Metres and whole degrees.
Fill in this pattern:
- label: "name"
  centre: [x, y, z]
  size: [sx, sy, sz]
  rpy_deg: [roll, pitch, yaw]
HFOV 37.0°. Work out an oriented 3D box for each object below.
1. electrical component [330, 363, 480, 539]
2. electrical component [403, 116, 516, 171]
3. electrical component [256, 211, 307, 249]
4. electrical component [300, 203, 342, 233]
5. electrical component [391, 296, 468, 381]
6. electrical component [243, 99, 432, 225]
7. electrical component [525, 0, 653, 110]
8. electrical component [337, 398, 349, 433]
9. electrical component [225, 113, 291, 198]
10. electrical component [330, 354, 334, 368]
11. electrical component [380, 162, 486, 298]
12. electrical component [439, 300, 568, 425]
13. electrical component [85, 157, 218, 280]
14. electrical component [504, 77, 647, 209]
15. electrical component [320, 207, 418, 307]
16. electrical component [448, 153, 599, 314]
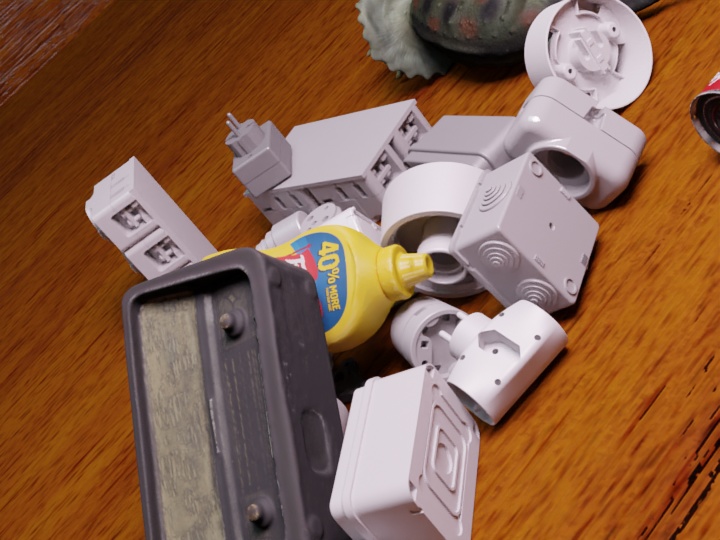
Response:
- label: "electrical component"
  centre: [0.030, 0.126, 0.684]
  size: [0.057, 0.078, 0.113]
  rpy_deg: [-21, 33, 27]
- label: "electrical component"
  centre: [0.099, -0.082, 0.902]
  size: [0.057, 0.078, 0.113]
  rpy_deg: [-47, 29, -18]
- label: "electrical component"
  centre: [-0.076, -0.027, 1.075]
  size: [0.078, 0.040, 0.040]
  rpy_deg: [-29, 30, 20]
- label: "electrical component"
  centre: [-0.023, -0.028, 0.996]
  size: [0.045, 0.055, 0.045]
  rpy_deg: [-29, 30, 19]
- label: "electrical component"
  centre: [0.054, 0.049, 0.793]
  size: [0.055, 0.055, 0.047]
  rpy_deg: [-43, 24, -6]
- label: "electrical component"
  centre: [-0.018, -0.101, 1.089]
  size: [0.186, 0.060, 0.105]
  rpy_deg: [-4, 45, 48]
- label: "electrical component"
  centre: [0.194, -0.186, 0.922]
  size: [0.099, 0.099, 0.064]
  rpy_deg: [-48, 22, -14]
- label: "electrical component"
  centre: [-0.037, 0.122, 0.798]
  size: [0.055, 0.055, 0.047]
  rpy_deg: [-21, 30, 32]
- label: "electrical component"
  centre: [-0.110, -0.126, 1.087]
  size: [0.047, 0.076, 0.065]
  rpy_deg: [-32, 29, 16]
- label: "electrical component"
  centre: [-0.102, 0.091, 0.911]
  size: [0.150, 0.061, 0.089]
  rpy_deg: [-38, 28, 4]
- label: "electrical component"
  centre: [0.066, -0.024, 0.831]
  size: [0.108, 0.108, 0.060]
  rpy_deg: [-21, 40, 32]
- label: "electrical component"
  centre: [0.088, 0.055, 0.739]
  size: [0.077, 0.043, 0.079]
  rpy_deg: [-46, 49, -11]
- label: "electrical component"
  centre: [-0.214, -0.031, 1.130]
  size: [0.062, 0.150, 0.089]
  rpy_deg: [-35, 28, 7]
- label: "electrical component"
  centre: [0.162, -0.093, 0.819]
  size: [0.059, 0.095, 0.053]
  rpy_deg: [-59, 3, -31]
- label: "electrical component"
  centre: [0.000, 0.000, 0.893]
  size: [0.061, 0.096, 0.061]
  rpy_deg: [-30, 62, 18]
- label: "electrical component"
  centre: [0.121, -0.023, 0.770]
  size: [0.048, 0.100, 0.099]
  rpy_deg: [-27, 28, 45]
